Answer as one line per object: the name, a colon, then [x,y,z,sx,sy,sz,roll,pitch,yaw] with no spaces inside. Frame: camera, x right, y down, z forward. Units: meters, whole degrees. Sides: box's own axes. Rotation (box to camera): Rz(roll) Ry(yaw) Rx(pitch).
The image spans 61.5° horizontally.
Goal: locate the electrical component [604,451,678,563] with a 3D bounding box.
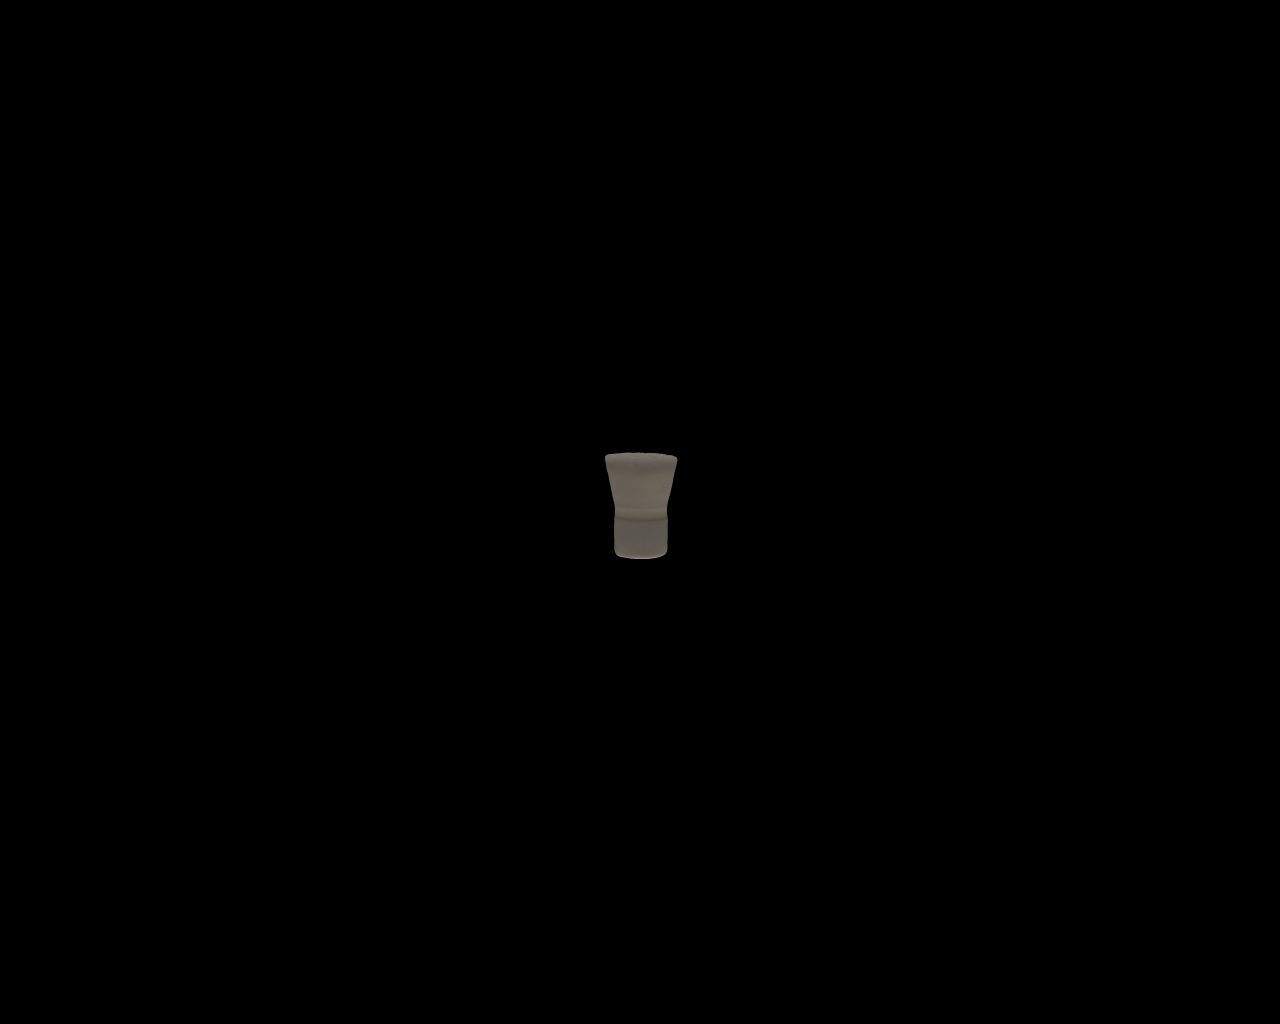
electrical component: [0.001,-0.003,0.650,0.044,0.065,0.044,0,7,0]
